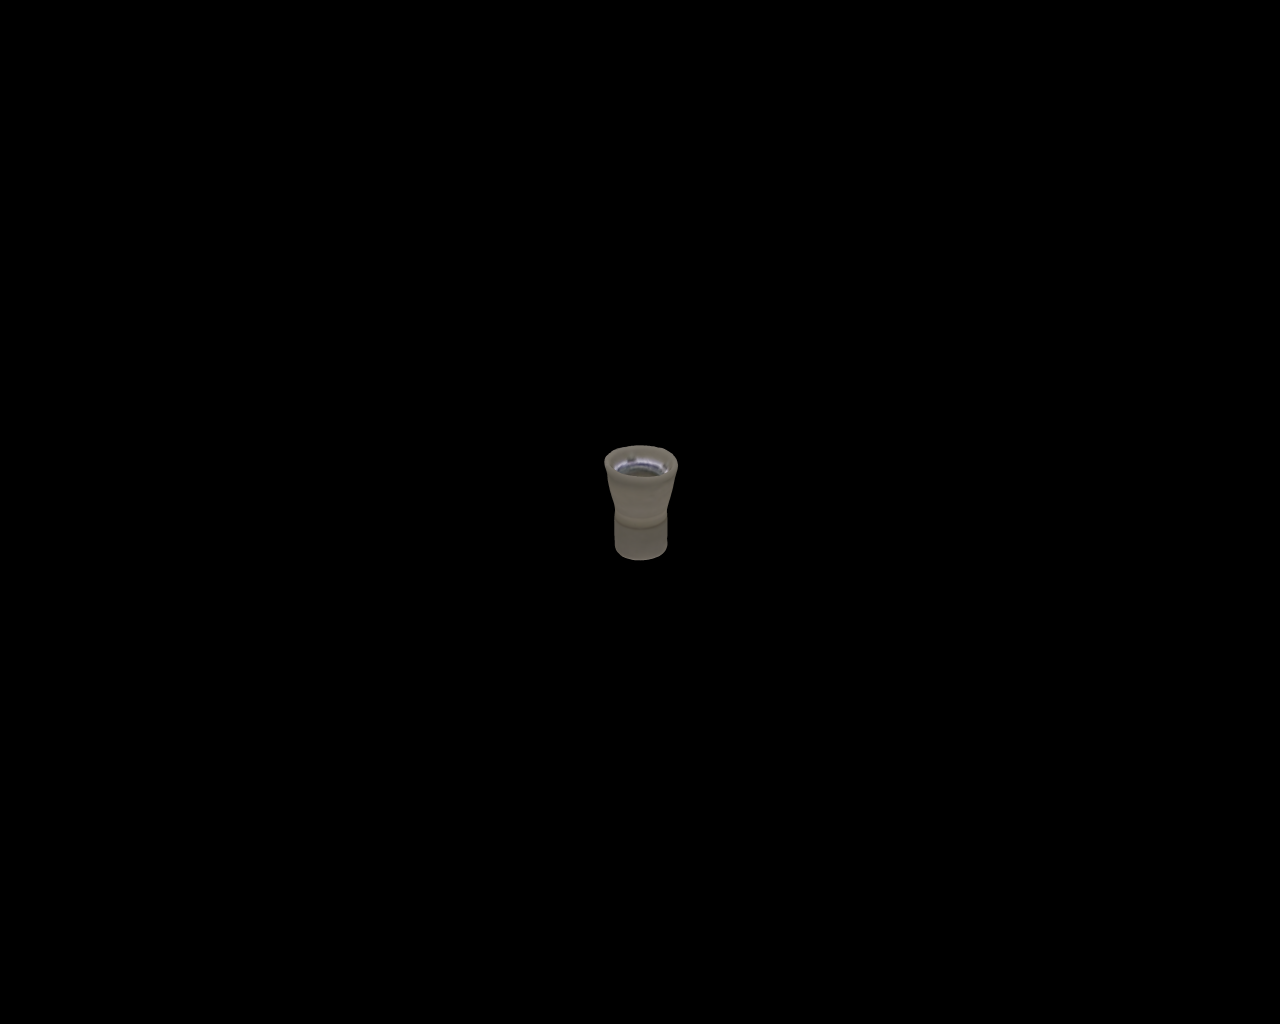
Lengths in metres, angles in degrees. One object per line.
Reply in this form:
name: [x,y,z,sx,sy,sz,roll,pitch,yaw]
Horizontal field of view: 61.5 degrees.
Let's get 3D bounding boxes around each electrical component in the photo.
electrical component: [0.001,-0.003,0.650,0.044,0.065,0.044,0,29,0]
